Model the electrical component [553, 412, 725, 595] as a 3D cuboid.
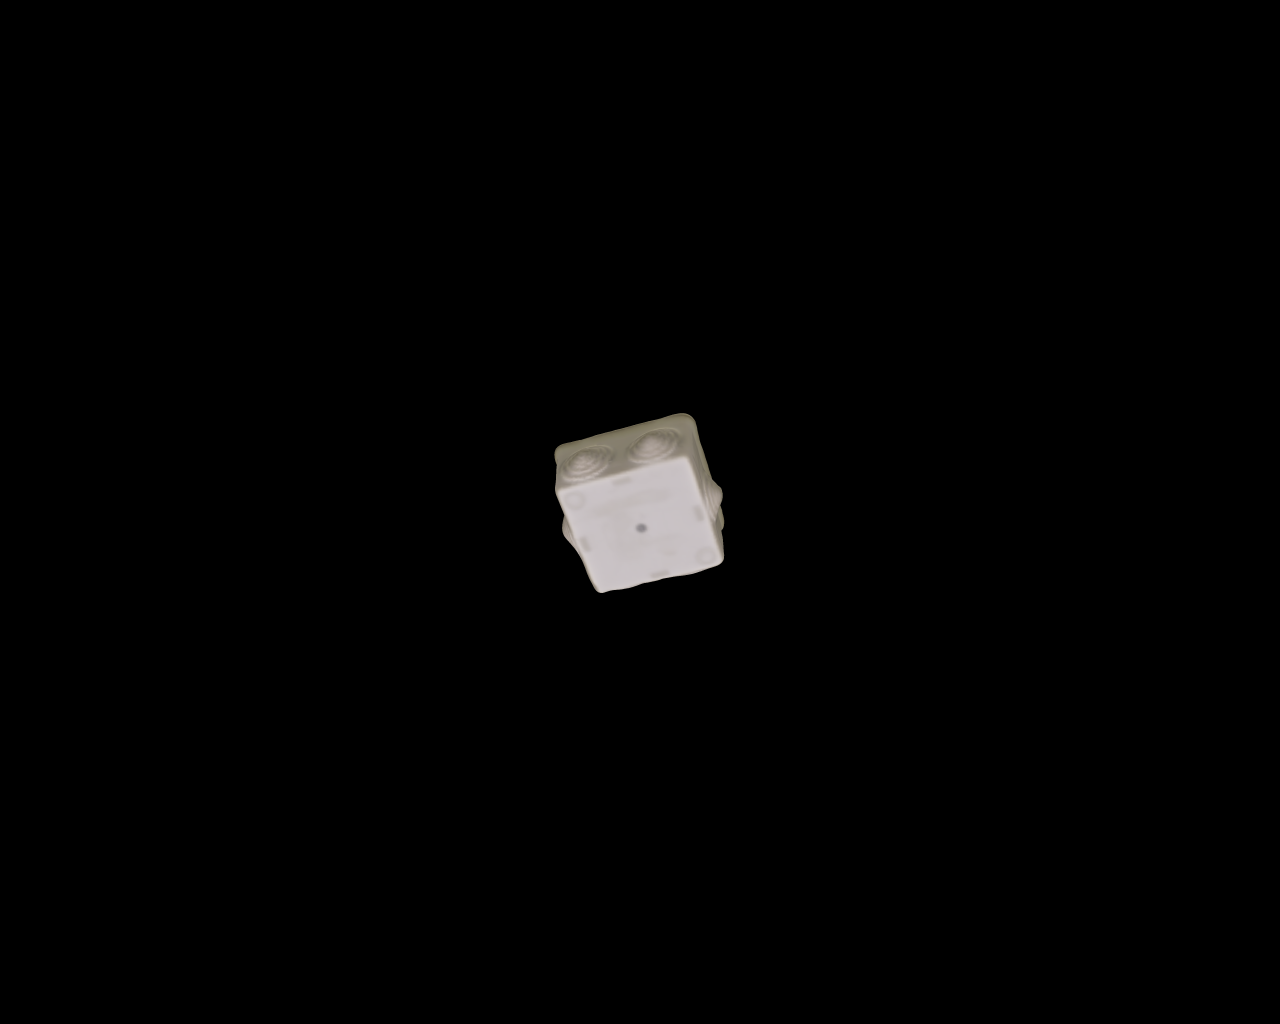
[{"bbox_3d":[0.001,-0.003,0.650,0.100,0.099,0.048,-14,32,9],"label":"electrical component"}]
